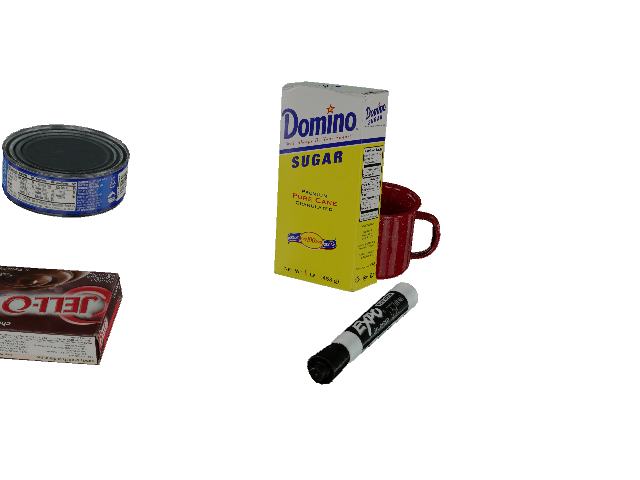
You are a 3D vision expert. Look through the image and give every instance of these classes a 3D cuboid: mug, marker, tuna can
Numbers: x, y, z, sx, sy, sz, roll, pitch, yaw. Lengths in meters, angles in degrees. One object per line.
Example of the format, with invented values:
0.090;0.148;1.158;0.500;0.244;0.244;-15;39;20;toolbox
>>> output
0.073;-0.009;1.170;0.117;0.081;0.093;5;27;3;mug
0.027;0.057;0.663;0.020;0.020;0.120;0;20;32;marker
-0.177;-0.049;0.740;0.086;0.034;0.086;8;27;-4;tuna can

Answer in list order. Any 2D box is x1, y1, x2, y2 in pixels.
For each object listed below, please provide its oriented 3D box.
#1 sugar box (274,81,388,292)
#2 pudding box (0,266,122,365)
0.008;-0.050;0.953;0.093;0.176;0.048;11;18;35;sugar box
-0.235;0.063;0.916;0.113;0.039;0.090;2;32;2;pudding box
